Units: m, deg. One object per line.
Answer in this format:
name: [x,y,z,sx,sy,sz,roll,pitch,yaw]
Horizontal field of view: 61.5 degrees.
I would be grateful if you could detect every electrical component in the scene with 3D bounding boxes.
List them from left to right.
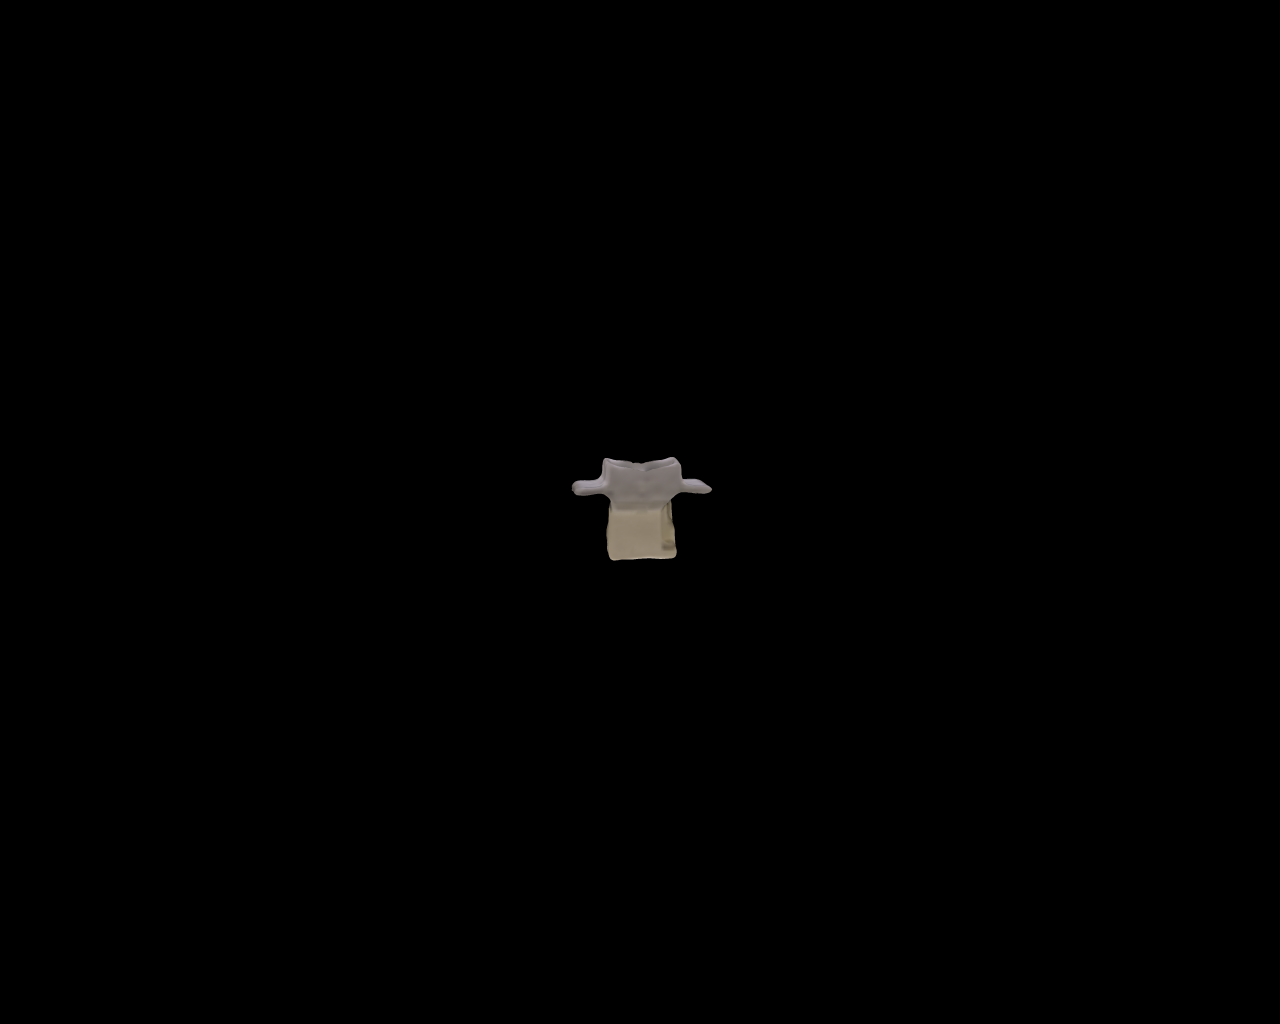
electrical component: [0.001,-0.003,0.650,0.081,0.063,0.042,-1,8,-5]
